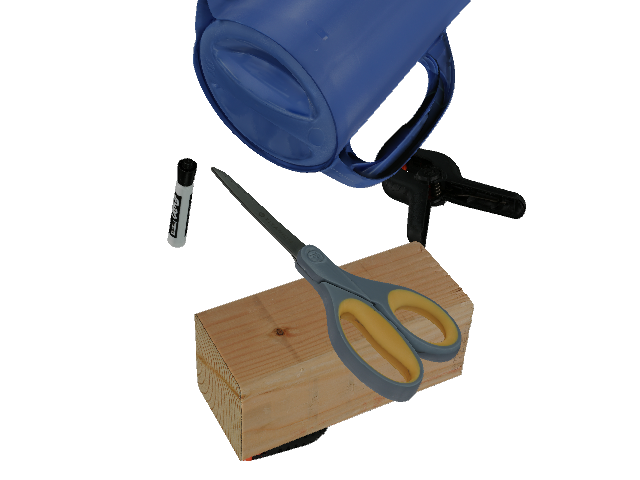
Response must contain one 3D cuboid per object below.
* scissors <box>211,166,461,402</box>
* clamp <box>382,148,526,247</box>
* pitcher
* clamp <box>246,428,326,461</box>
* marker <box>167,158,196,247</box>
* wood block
[{"bbox_3d":[0.014,0.017,0.665,0.096,0.016,0.202,-6,47,-35],"label":"scissors"},{"bbox_3d":[0.121,-0.052,1.049,0.120,0.039,0.171,-7,34,-12],"label":"clamp"},{"bbox_3d":[0.035,-0.165,0.808,0.145,0.149,0.242,25,57,32],"label":"pitcher"},{"bbox_3d":[-0.010,0.160,1.086,0.165,0.036,0.209,13,29,19],"label":"clamp"},{"bbox_3d":[-0.138,-0.038,1.068,0.020,0.020,0.121,0,-39,-15],"label":"marker"},{"bbox_3d":[0.010,0.085,0.870,0.205,0.090,0.091,-17,44,-22],"label":"wood block"}]
